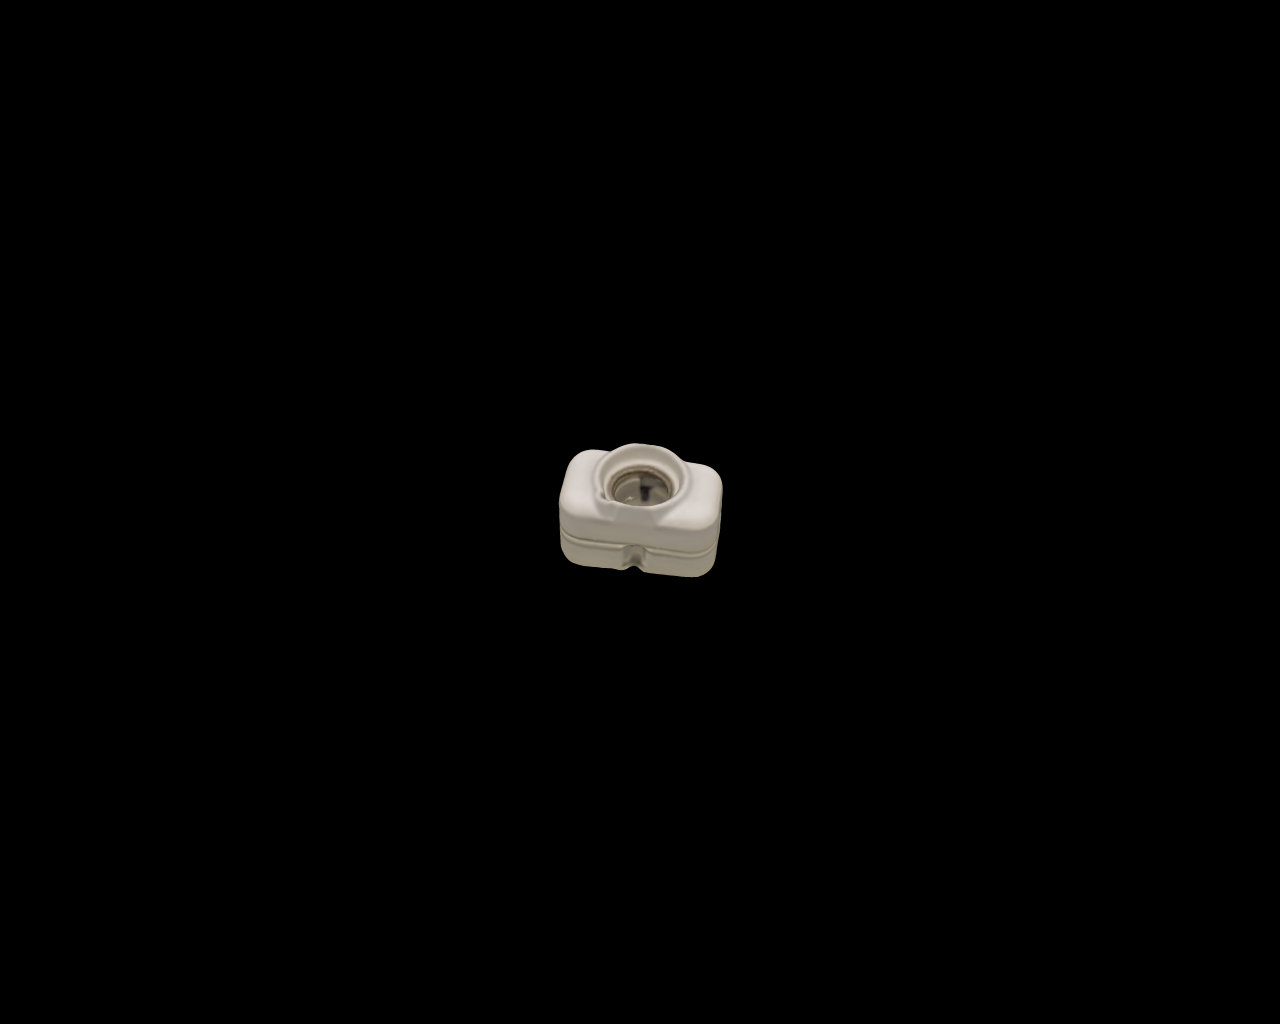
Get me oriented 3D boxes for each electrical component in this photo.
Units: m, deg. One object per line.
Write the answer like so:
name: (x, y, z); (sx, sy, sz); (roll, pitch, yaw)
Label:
electrical component: (0.001, -0.003, 0.650); (0.095, 0.054, 0.059); (7, -40, 6)
